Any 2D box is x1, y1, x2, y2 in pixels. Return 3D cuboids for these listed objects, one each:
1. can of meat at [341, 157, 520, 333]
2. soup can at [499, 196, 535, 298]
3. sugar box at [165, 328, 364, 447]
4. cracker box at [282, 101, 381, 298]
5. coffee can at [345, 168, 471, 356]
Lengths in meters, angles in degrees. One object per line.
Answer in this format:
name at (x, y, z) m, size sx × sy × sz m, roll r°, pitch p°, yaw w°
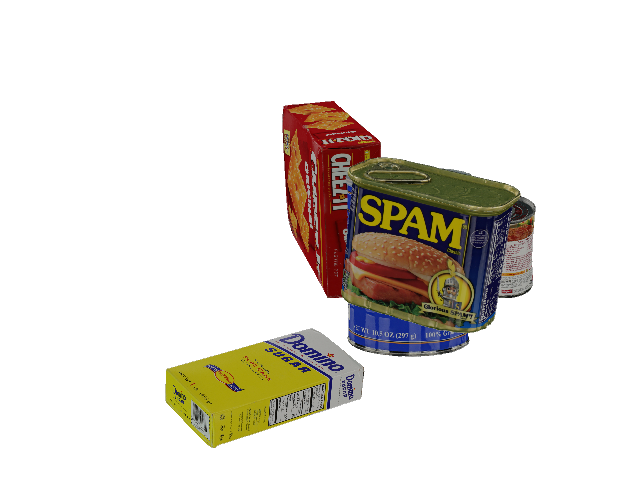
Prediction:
can of meat at (0.064, 0.003, 0.654) m, size 0.102 × 0.084 × 0.057 m, roll 16°, pitch 23°, yaw 26°
soup can at (0.213, 0.007, 1.233) m, size 0.068 × 0.102 × 0.068 m, roll -4°, pitch 29°, yaw 2°
sugar box at (-0.054, 0.141, 1.052) m, size 0.175 × 0.048 × 0.093 m, roll -16°, pitch 32°, yaw -32°
cracker box at (0.011, -0.051, 1.168) m, size 0.072 × 0.164 × 0.214 m, roll -7°, pitch 20°, yaw -9°
coffee can at (0.073, 0.015, 0.883) m, size 0.103 × 0.140 × 0.103 m, roll -1°, pitch 10°, yaw 0°
